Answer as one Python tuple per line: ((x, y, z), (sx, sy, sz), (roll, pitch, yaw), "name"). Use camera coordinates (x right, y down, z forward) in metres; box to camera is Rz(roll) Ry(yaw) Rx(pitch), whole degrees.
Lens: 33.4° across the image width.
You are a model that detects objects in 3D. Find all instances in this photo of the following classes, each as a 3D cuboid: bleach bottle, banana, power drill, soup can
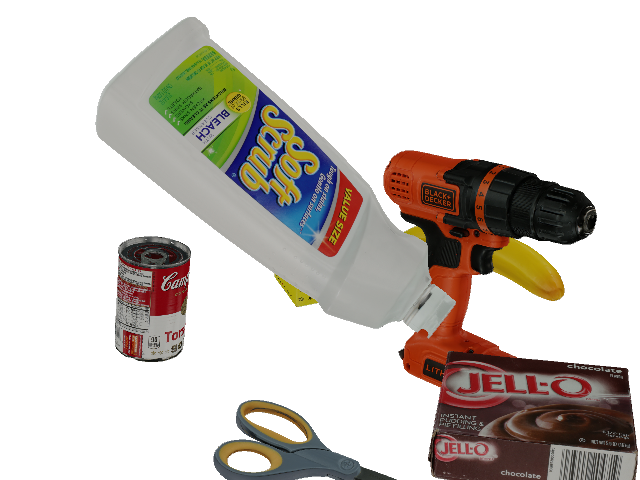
((-0.018, -0.031, 0.679), (0.251, 0.102, 0.068), (38, -32, 8), "bleach bottle")
((0.156, 0.017, 1.029), (0.198, 0.037, 0.069), (15, 42, 37), "banana")
((0.127, 0.030, 0.827), (0.057, 0.188, 0.185), (-17, 25, -39), "power drill")
((-0.161, 0.056, 1.014), (0.068, 0.102, 0.068), (6, 22, -3), "soup can")

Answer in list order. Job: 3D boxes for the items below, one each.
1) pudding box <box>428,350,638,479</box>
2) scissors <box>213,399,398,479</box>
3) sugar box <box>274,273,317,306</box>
((0.125, 0.106, 0.626), (0.113, 0.039, 0.090), (6, 26, 10), "pudding box")
((0.002, 0.182, 0.816), (0.202, 0.016, 0.096), (27, 39, 31), "scissors")
((-0.026, -0.019, 1.289), (0.048, 0.176, 0.093), (-11, 25, -18), "sugar box")
